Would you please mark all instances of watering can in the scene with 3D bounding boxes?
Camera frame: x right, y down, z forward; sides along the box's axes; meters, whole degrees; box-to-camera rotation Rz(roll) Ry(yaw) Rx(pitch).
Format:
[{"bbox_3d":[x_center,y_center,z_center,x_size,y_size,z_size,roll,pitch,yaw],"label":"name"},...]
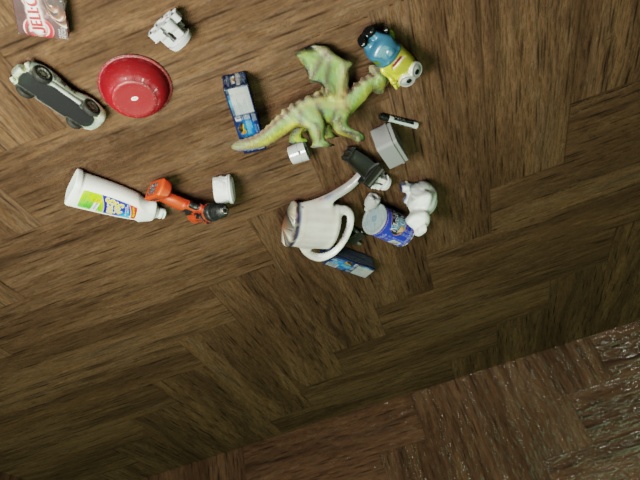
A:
[{"bbox_3d":[0.005,-0.078,1.545,0.224,0.106,0.340,4,123,-21],"label":"watering can"}]

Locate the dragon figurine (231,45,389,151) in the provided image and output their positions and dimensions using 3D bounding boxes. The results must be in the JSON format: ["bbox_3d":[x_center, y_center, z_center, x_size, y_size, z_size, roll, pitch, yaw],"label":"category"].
[{"bbox_3d":[-0.015,-0.341,1.229,0.411,0.124,0.238,-9,117,-16],"label":"dragon figurine"}]

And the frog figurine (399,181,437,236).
[{"bbox_3d":[0.311,-0.097,1.564,0.123,0.163,0.134,-9,140,-9],"label":"frog figurine"}]
